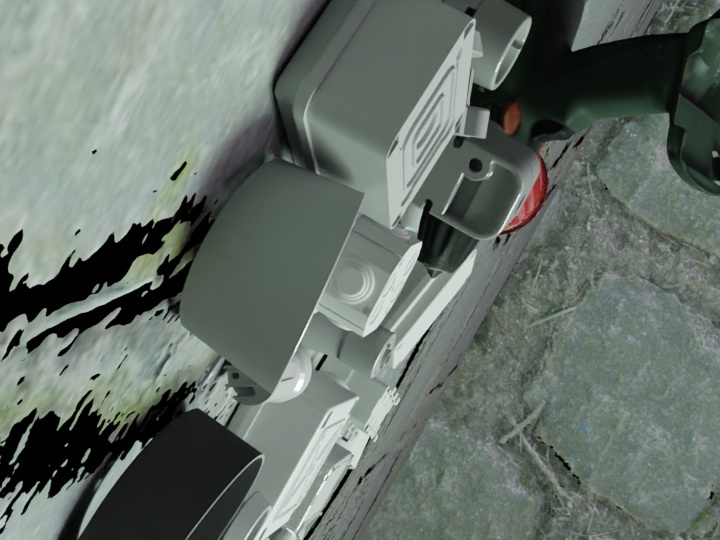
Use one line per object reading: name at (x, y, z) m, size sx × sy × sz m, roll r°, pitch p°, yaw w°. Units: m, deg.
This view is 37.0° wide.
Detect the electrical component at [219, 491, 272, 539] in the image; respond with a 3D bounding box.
electrical component at (-0.089, 0.149, 0.663) m, size 0.066 × 0.055 × 0.048 m, roll -47°, pitch 164°, yaw -50°

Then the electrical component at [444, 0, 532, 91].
electrical component at (0.072, -0.142, 0.656) m, size 0.055 × 0.047 × 0.055 m, roll -57°, pitch 169°, yaw -17°

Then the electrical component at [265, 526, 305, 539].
electrical component at (-0.083, 0.226, 0.901) m, size 0.057 × 0.058 × 0.078 m, roll -49°, pitch 164°, yaw -37°

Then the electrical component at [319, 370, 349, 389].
electrical component at (-0.037, 0.108, 0.831) m, size 0.045 × 0.045 × 0.055 m, roll -65°, pitch 168°, yaw 25°

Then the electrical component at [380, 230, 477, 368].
electrical component at (0.038, 0.016, 0.860) m, size 0.113 × 0.057 × 0.078 m, roll -50°, pitch 168°, yaw -13°

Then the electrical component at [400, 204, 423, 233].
electrical component at (0.054, -0.058, 0.810) m, size 0.043 × 0.043 × 0.062 m, roll -52°, pitch 165°, yaw -39°

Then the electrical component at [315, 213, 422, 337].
electrical component at (0.000, 0.000, 0.691) m, size 0.080 × 0.051 × 0.080 m, roll -57°, pitch 169°, yaw -17°

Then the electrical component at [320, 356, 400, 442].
electrical component at (-0.005, 0.111, 0.937) m, size 0.078 × 0.063 × 0.121 m, roll -59°, pitch 170°, yaw -9°

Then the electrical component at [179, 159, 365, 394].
electrical component at (-0.035, 0.001, 0.488) m, size 0.099 × 0.064 × 0.099 m, roll -57°, pitch 169°, yaw -17°

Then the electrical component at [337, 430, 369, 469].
electrical component at (-0.018, 0.156, 1.029) m, size 0.047 × 0.055 × 0.055 m, roll -60°, pitch 170°, yaw -19°

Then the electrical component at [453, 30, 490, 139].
electrical component at (0.039, -0.103, 0.579) m, size 0.048 × 0.066 × 0.055 m, roll -15°, pitch 114°, yaw -76°

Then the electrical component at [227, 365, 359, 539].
electrical component at (-0.057, 0.123, 0.744) m, size 0.108 × 0.056 × 0.109 m, roll -61°, pitch 170°, yaw 4°

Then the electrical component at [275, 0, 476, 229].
electrical component at (0.008, -0.077, 0.499) m, size 0.078 × 0.057 × 0.113 m, roll -58°, pitch 169°, yaw -12°

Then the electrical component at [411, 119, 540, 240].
electrical component at (0.060, -0.066, 0.671) m, size 0.053 × 0.095 × 0.059 m, roll -65°, pitch 168°, yaw 26°

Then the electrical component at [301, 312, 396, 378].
electrical component at (-0.009, 0.045, 0.735) m, size 0.044 × 0.065 × 0.044 m, roll -58°, pitch 167°, yaw -22°

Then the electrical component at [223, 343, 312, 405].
electrical component at (-0.055, 0.059, 0.630) m, size 0.040 × 0.040 × 0.046 m, roll -62°, pitch 164°, yaw 10°

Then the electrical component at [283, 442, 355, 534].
electrical component at (-0.050, 0.164, 0.875) m, size 0.061 × 0.061 × 0.096 m, roll -61°, pitch 170°, yaw 4°
